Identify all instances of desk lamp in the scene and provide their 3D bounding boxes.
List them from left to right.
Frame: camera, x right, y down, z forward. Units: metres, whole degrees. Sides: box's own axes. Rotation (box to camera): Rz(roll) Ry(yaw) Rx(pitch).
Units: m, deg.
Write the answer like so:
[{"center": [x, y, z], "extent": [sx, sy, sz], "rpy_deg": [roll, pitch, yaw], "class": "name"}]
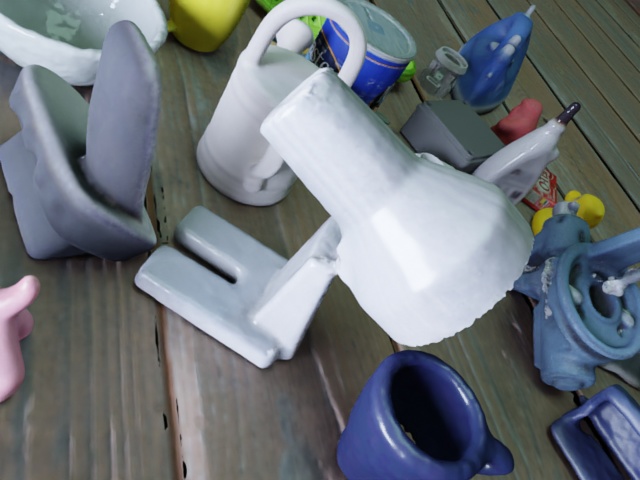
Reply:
[{"center": [0.004, 0.001, 0.400], "extent": [0.203, 0.213, 0.118], "rpy_deg": [33, 40, -6], "class": "desk lamp"}]

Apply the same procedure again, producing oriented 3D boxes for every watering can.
[{"center": [-0.034, -0.135, 0.515], "extent": [0.101, 0.193, 0.172], "rpy_deg": [2, 52, -35], "class": "watering can"}]

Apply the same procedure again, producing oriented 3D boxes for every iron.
[{"center": [0.305, -0.312, 0.969], "extent": [0.118, 0.141, 0.259], "rpy_deg": [36, 40, -2], "class": "iron"}]

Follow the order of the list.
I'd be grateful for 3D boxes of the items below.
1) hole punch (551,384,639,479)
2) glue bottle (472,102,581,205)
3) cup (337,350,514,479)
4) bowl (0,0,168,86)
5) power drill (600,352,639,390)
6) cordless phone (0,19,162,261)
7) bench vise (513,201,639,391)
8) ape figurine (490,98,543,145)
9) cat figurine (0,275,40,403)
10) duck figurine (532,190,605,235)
[{"center": [0.290, 0.186, 0.533], "extent": [0.101, 0.091, 0.108], "rpy_deg": [-7, 57, -40], "class": "hole punch"}, {"center": [0.260, -0.105, 0.718], "extent": [0.078, 0.173, 0.037], "rpy_deg": [13, 46, -26], "class": "glue bottle"}, {"center": [0.066, 0.144, 0.404], "extent": [0.118, 0.095, 0.092], "rpy_deg": [31, 41, -9], "class": "cup"}, {"center": [-0.229, -0.193, 0.518], "extent": [0.168, 0.074, 0.167], "rpy_deg": [20, 43, -20], "class": "bowl"}, {"center": [0.397, 0.073, 0.625], "extent": [0.230, 0.208, 0.075], "rpy_deg": [29, 41, -10], "class": "power drill"}, {"center": [-0.150, -0.084, 0.389], "extent": [0.094, 0.185, 0.147], "rpy_deg": [-12, 61, -42], "class": "cordless phone"}, {"center": [0.282, 0.020, 0.582], "extent": [0.122, 0.219, 0.207], "rpy_deg": [8, 48, -30], "class": "bench vise"}, {"center": [0.306, -0.180, 0.884], "extent": [0.078, 0.092, 0.076], "rpy_deg": [1, 52, -36], "class": "ape figurine"}, {"center": [-0.211, 0.030, 0.291], "extent": [0.128, 0.117, 0.067], "rpy_deg": [9, 48, -30], "class": "cat figurine"}, {"center": [0.341, -0.020, 0.766], "extent": [0.078, 0.086, 0.104], "rpy_deg": [19, 44, -21], "class": "duck figurine"}]
